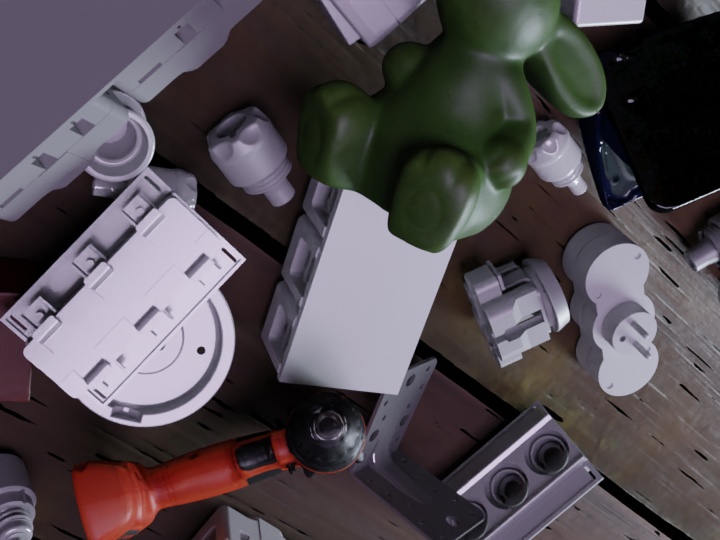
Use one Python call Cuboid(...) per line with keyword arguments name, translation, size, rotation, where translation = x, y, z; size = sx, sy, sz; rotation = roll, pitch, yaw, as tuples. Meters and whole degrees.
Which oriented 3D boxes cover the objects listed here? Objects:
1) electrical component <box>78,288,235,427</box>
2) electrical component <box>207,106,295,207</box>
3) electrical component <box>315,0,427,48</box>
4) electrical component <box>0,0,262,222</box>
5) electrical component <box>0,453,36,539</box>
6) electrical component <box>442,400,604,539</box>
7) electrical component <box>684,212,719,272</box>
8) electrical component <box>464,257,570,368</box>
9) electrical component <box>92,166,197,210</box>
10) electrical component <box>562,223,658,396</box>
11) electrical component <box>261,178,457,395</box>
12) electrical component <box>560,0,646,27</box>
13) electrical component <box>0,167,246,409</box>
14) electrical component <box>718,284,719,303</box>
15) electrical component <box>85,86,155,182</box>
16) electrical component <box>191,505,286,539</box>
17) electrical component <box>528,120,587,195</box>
Cuboid(name="electrical component", translation=(-0.136, 0.040, 0.684), size=(0.108, 0.060, 0.108), rotation=(-1, 97, -11))
Cuboid(name="electrical component", translation=(-0.064, -0.067, 0.669), size=(0.043, 0.043, 0.062), rotation=(-35, 125, 1))
Cuboid(name="electrical component", translation=(-0.013, -0.182, 0.614), size=(0.061, 0.061, 0.096), rotation=(-42, 123, 5))
Cuboid(name="electrical component", translation=(-0.155, -0.125, 0.561), size=(0.186, 0.060, 0.105), rotation=(-41, 81, 4))
Cuboid(name="electrical component", translation=(-0.234, 0.157, 0.711), size=(0.040, 0.078, 0.040), rotation=(-18, 134, -20))
Cuboid(name="electrical component", translation=(0.123, 0.175, 0.852), size=(0.121, 0.078, 0.063), rotation=(-41, 153, 5))
Cuboid(name="electrical component", translation=(0.278, -0.021, 0.819), size=(0.062, 0.043, 0.043), rotation=(-31, 123, 1))
Cuboid(name="electrical component", translation=(0.114, 0.025, 0.777), size=(0.057, 0.058, 0.078), rotation=(-24, 122, -3))
Cuboid(name="electrical component", translation=(-0.133, -0.048, 0.660), size=(0.061, 0.035, 0.035), rotation=(7, 115, -21))
Cuboid(name="electrical component", translation=(0.196, 0.039, 0.804), size=(0.052, 0.073, 0.138), rotation=(-21, 122, -9))
Cuboid(name="electrical component", translation=(0.000, 0.000, 0.718), size=(0.089, 0.061, 0.150), rotation=(9, 114, -24))
Cuboid(name="electrical component", translation=(0.135, -0.195, 0.648), size=(0.047, 0.083, 0.075), rotation=(-7, 119, -17))
Cuboid(name="electrical component", translation=(-0.135, 0.012, 0.616), size=(0.079, 0.063, 0.121), rotation=(44, 87, -13))
Cuboid(name="electrical component", translation=(0.321, 0.024, 0.853), size=(0.055, 0.055, 0.047), rotation=(-48, 126, 9))
Cuboid(name="electrical component", translation=(-0.145, -0.082, 0.624), size=(0.045, 0.055, 0.045), rotation=(-9, 119, -16))
Cuboid(name="electrical component", translation=(-0.061, 0.272, 0.825), size=(0.186, 0.060, 0.105), rotation=(36, 101, -20))
Cuboid(name="electrical component", translation=(0.138, -0.074, 0.744), size=(0.035, 0.035, 0.061), rotation=(-43, 125, 6))
